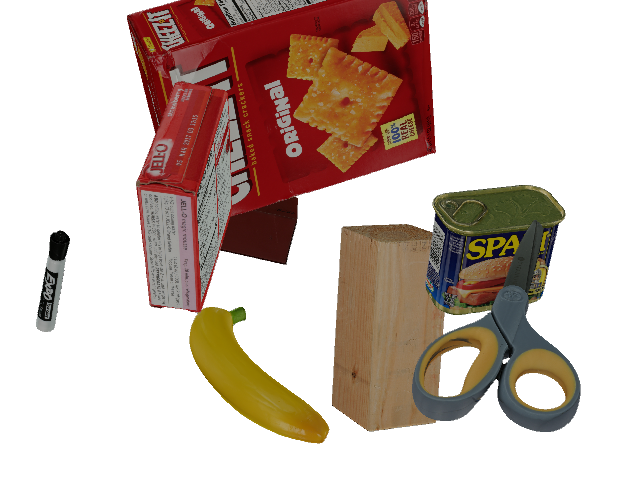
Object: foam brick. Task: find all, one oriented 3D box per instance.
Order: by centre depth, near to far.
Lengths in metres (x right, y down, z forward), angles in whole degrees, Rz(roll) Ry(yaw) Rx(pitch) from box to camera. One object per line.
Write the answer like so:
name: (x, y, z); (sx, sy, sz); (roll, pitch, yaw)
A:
foam brick: (-0.064, -0.017, 1.032); (0.078, 0.051, 0.053); (13, 26, -6)

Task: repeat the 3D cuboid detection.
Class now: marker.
marker: (-0.262, 0.040, 1.045); (0.020, 0.121, 0.020); (13, 35, -9)

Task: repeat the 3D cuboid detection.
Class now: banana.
banana: (-0.060, 0.099, 0.844); (0.069, 0.037, 0.198); (-7, 29, -22)

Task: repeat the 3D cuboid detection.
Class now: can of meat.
can of meat: (0.137, 0.008, 0.858); (0.102, 0.084, 0.057); (-6, 35, -16)

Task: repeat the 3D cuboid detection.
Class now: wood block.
wood block: (0.075, 0.092, 1.168); (0.090, 0.206, 0.091); (-3, 13, -27)

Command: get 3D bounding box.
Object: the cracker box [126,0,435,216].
cracker box: (-0.022, -0.115, 0.815); (0.213, 0.164, 0.072); (-18, 43, -11)

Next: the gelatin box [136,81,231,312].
gelatin box: (-0.066, -0.021, 0.523); (0.030, 0.073, 0.089); (8, -42, 4)

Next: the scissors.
scissors: (0.124, 0.047, 0.613); (0.096, 0.016, 0.201); (21, 38, 28)
